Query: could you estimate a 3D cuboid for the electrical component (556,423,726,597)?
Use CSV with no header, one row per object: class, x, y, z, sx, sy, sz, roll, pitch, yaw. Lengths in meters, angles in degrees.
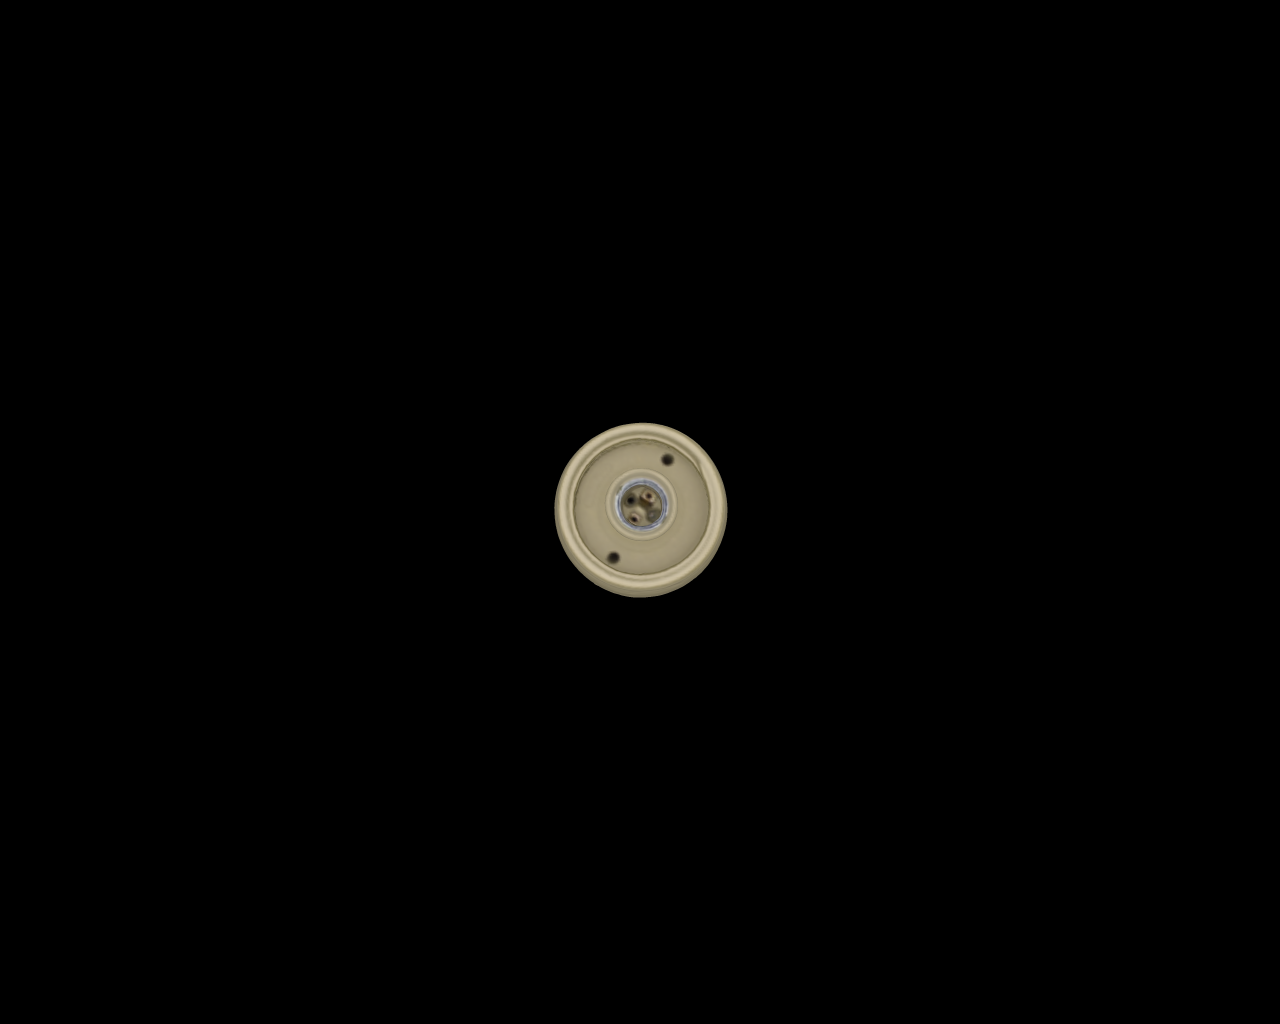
electrical component,0.001,-0.003,0.650,0.108,0.108,0.060,0,-4,0
